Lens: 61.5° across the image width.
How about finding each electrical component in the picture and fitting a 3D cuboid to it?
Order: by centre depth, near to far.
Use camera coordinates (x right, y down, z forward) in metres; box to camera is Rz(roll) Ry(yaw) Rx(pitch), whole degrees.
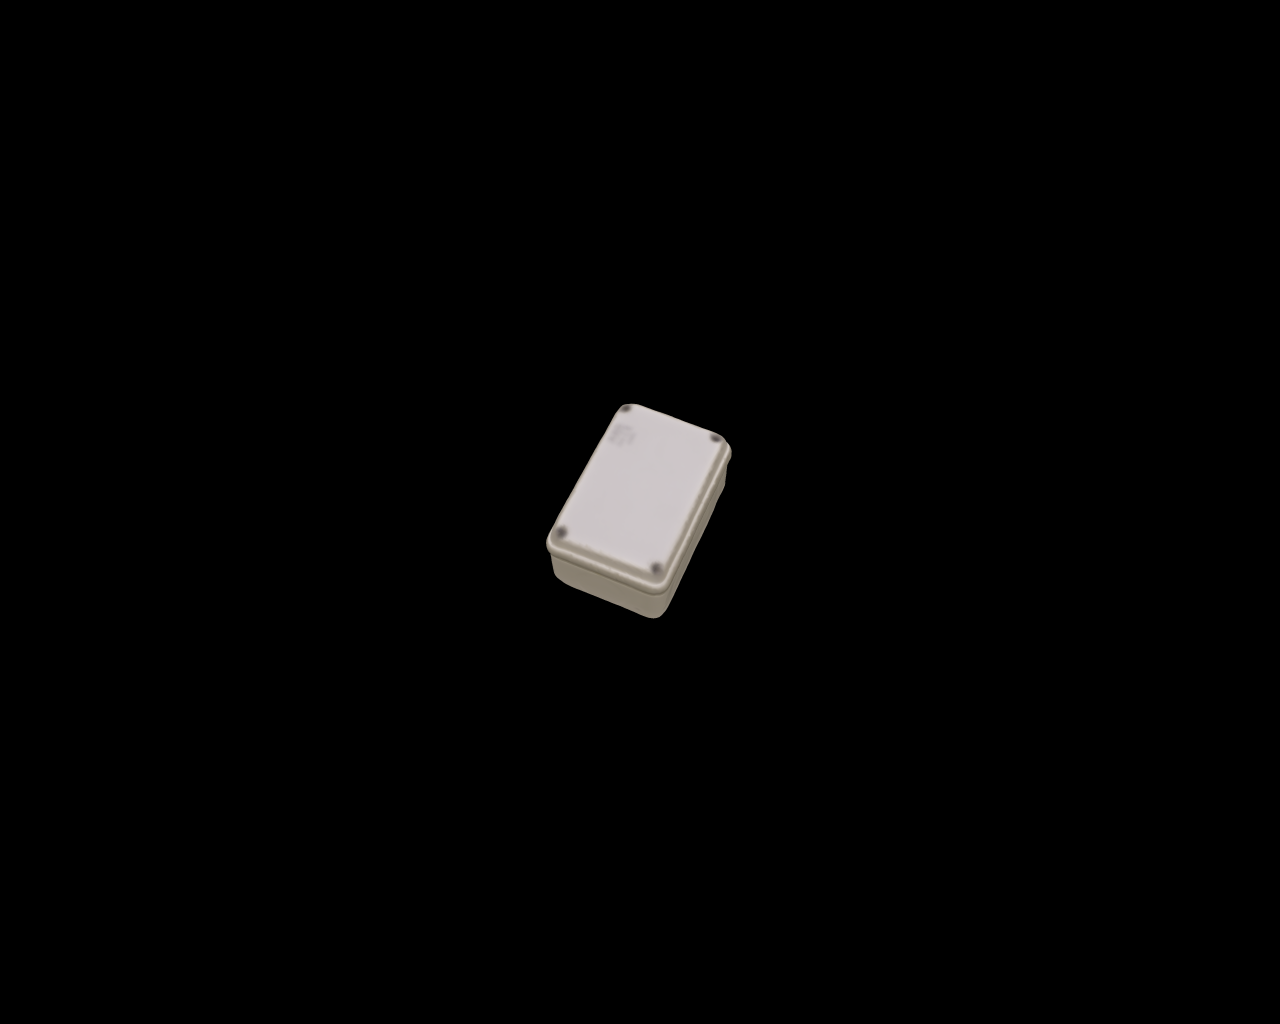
[{"bbox_3d":[0.001,-0.003,0.650,0.078,0.113,0.057,21,-28,12],"label":"electrical component"}]
